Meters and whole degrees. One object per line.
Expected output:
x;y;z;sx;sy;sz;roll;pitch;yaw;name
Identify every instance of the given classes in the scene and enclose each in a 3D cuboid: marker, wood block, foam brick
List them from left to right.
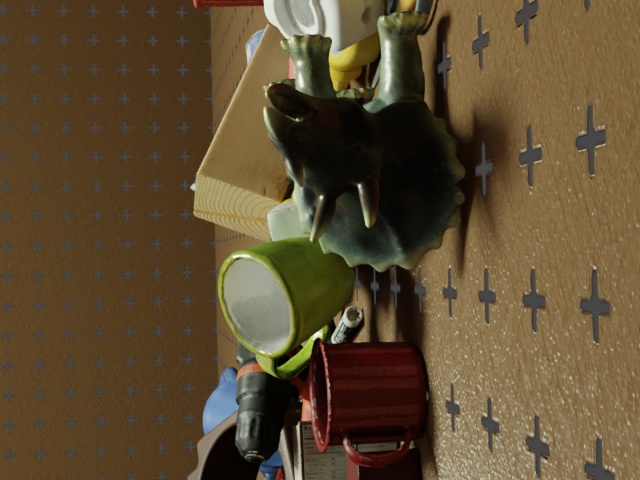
-0.053;-0.114;1.131;0.090;0.091;0.206;107;-177;-61;wood block
0.025;0.097;1.130;0.121;0.020;0.020;112;155;-66;marker
0.053;0.215;0.879;0.051;0.053;0.078;117;151;-71;foam brick

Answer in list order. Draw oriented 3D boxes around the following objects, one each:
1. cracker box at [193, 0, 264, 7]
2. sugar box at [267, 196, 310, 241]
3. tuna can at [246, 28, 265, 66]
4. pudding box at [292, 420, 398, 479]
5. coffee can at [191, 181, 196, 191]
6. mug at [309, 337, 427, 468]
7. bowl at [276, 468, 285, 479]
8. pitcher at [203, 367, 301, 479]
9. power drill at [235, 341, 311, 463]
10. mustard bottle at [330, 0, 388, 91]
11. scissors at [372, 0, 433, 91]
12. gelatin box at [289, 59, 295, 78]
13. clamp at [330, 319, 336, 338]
-0.064;-0.338;1.177;0.214;0.164;0.072;-101;11;-45;cracker box
-0.007;0.001;1.041;0.176;0.048;0.093;-40;-65;-76;sugar box
-0.049;-0.229;1.328;0.086;0.086;0.034;108;157;-62;tuna can
0.024;0.213;0.939;0.039;0.090;0.113;128;140;-74;pudding box
-0.081;-0.099;1.314;0.140;0.102;0.103;-61;10;-2;coffee can
0.040;0.133;0.862;0.117;0.081;0.093;-102;15;-49;mug
-0.020;0.361;1.314;0.162;0.055;0.162;179;90;-80;bowl
-0.078;0.266;1.476;0.145;0.149;0.243;-67;9;-10;pitcher
-0.023;0.156;1.031;0.187;0.057;0.184;59;-149;-48;power drill
0.027;-0.214;0.961;0.192;0.058;0.096;99;151;-46;mustard bottle
0.063;-0.192;0.891;0.202;0.016;0.096;144;126;-78;scissors
0.004;-0.190;1.064;0.089;0.030;0.073;-32;-49;-54;gelatin box
-0.014;0.031;1.174;0.171;0.039;0.120;66;-169;-54;clamp
